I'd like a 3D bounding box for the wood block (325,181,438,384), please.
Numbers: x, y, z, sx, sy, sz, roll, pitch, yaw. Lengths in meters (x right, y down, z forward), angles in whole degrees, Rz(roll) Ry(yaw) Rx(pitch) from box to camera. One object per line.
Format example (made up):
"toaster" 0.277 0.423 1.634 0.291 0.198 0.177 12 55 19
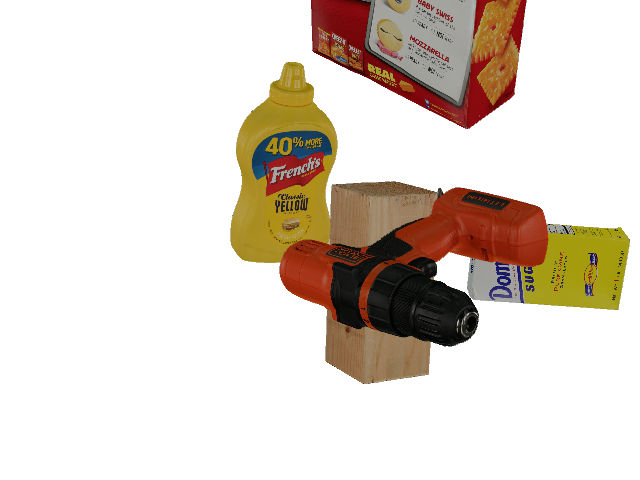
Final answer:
"wood block" 0.066 0.043 1.188 0.090 0.206 0.091 -5 14 -29

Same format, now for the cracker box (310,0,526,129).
"cracker box" 0.071 -0.211 0.784 0.164 0.214 0.072 32 52 31

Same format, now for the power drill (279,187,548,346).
"power drill" 0.089 0.017 0.818 0.187 0.057 0.185 -20 27 -38

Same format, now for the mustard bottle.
"mustard bottle" -0.032 -0.075 1.011 0.096 0.192 0.058 -5 28 -20

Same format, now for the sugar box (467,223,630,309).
"sugar box" 0.266 0.028 1.257 0.176 0.093 0.048 2 20 -1
